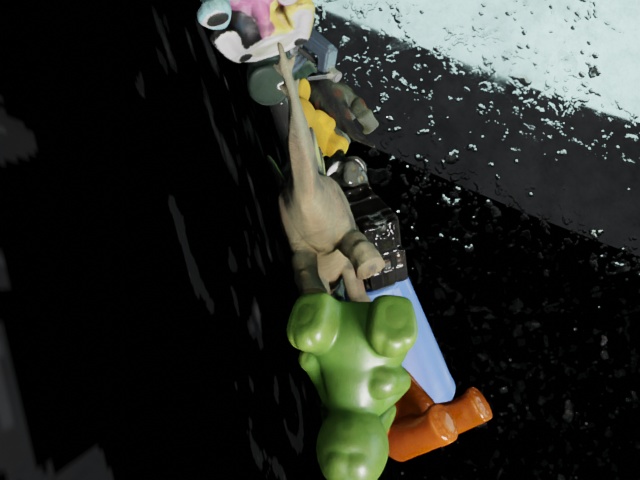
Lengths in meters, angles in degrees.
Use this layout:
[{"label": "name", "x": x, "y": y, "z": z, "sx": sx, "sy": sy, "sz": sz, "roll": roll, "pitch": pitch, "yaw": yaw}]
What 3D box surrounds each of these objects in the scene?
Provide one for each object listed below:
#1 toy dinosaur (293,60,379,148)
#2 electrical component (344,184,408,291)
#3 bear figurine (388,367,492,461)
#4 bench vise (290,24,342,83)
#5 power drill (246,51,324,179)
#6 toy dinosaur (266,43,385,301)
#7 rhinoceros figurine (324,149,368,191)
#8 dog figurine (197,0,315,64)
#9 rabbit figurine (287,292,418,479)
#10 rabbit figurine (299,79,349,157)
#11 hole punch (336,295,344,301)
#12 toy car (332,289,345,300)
[{"label": "toy dinosaur", "x": 0.012, "y": -0.297, "z": 1.148, "sx": 0.192, "sy": 0.131, "sz": 0.405, "roll": 42, "pitch": 1, "yaw": -20}, {"label": "electrical component", "x": 0.075, "y": 0.004, "z": 0.765, "sx": 0.115, "sy": 0.058, "sz": 0.134, "roll": -117, "pitch": -168, "yaw": -53}, {"label": "bear figurine", "x": 0.094, "y": 0.158, "z": 0.656, "sx": 0.120, "sy": 0.132, "sz": 0.196, "roll": 2, "pitch": 57, "yaw": -45}, {"label": "bench vise", "x": -0.045, "y": -0.366, "z": 0.941, "sx": 0.241, "sy": 0.129, "sz": 0.223, "roll": 45, "pitch": -37, "yaw": 24}, {"label": "power drill", "x": -0.055, "y": -0.211, "z": 0.835, "sx": 0.232, "sy": 0.086, "sz": 0.207, "roll": -95, "pitch": 174, "yaw": -64}, {"label": "toy dinosaur", "x": -0.006, "y": -0.026, "z": 0.670, "sx": 0.470, "sy": 0.105, "sz": 0.198, "roll": 90, "pitch": -20, "yaw": -65}, {"label": "rhinoceros figurine", "x": 0.014, "y": -0.088, "z": 0.861, "sx": 0.073, "sy": 0.112, "sz": 0.190, "roll": 55, "pitch": -29, "yaw": -10}, {"label": "dog figurine", "x": -0.087, "y": -0.306, "z": 0.522, "sx": 0.191, "sy": 0.108, "sz": 0.219, "roll": 9, "pitch": 63, "yaw": -86}, {"label": "rabbit figurine", "x": 0.026, "y": 0.154, "z": 0.523, "sx": 0.159, "sy": 0.121, "sz": 0.170, "roll": 83, "pitch": 12, "yaw": -60}, {"label": "rabbit figurine", "x": -0.028, "y": -0.219, "z": 1.002, "sx": 0.173, "sy": 0.122, "sz": 0.162, "roll": 28, "pitch": 43, "yaw": -76}, {"label": "hole punch", "x": 0.044, "y": 0.173, "z": 0.831, "sx": 0.116, "sy": 0.092, "sz": 0.142, "roll": 17, "pitch": -49, "yaw": 57}, {"label": "toy car", "x": 0.047, "y": 0.185, "z": 0.945, "sx": 0.073, "sy": 0.056, "sz": 0.201, "roll": -15, "pitch": 89, "yaw": -80}]
